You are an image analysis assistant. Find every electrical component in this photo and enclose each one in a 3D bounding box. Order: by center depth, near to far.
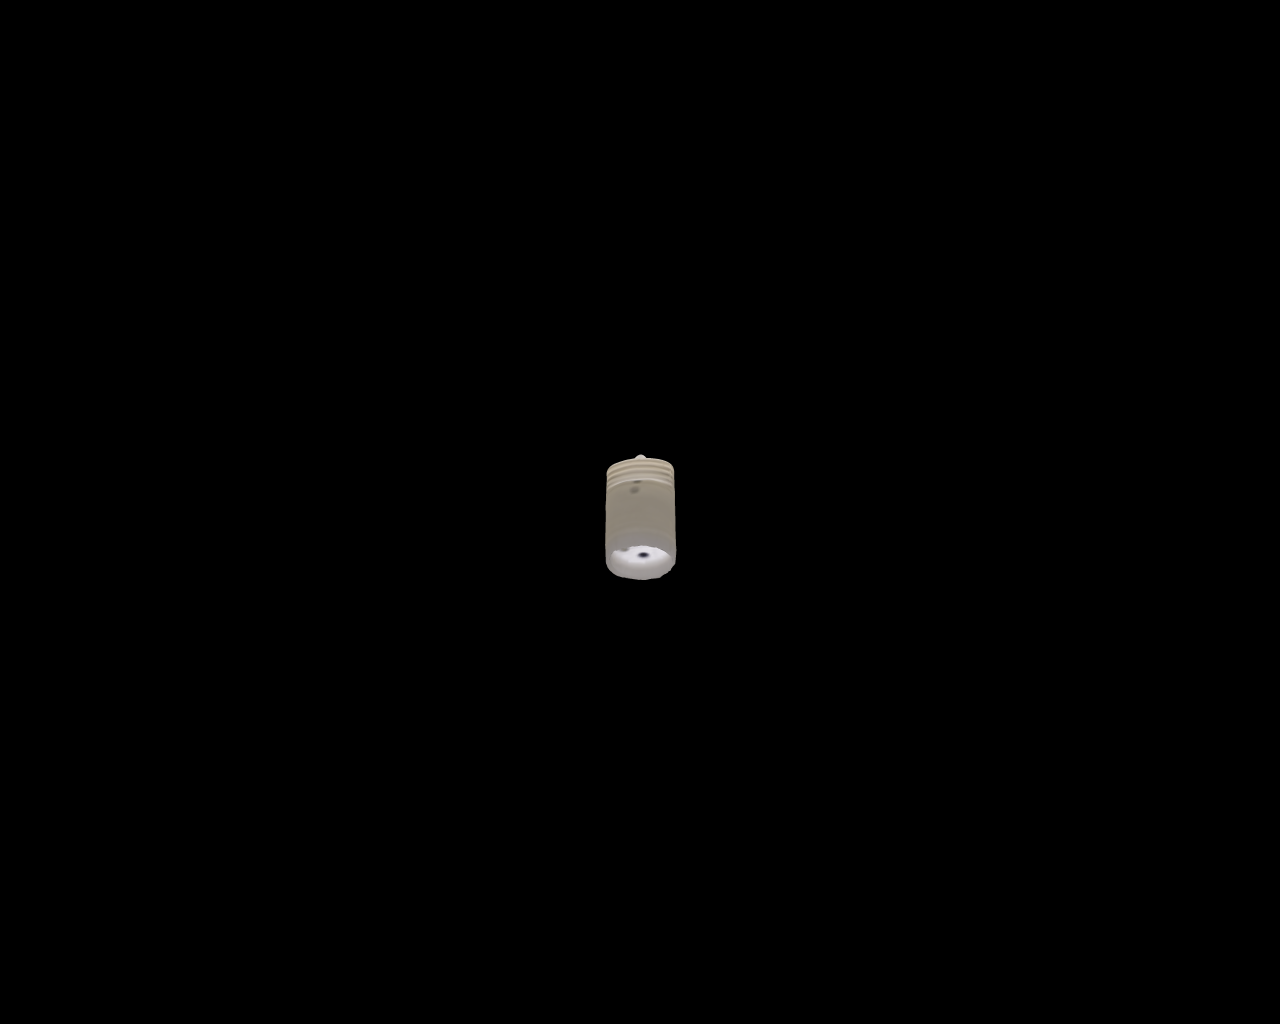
[{"bbox_3d":[0.001,-0.003,0.650,0.043,0.081,0.043,0,-33,0],"label":"electrical component"}]
